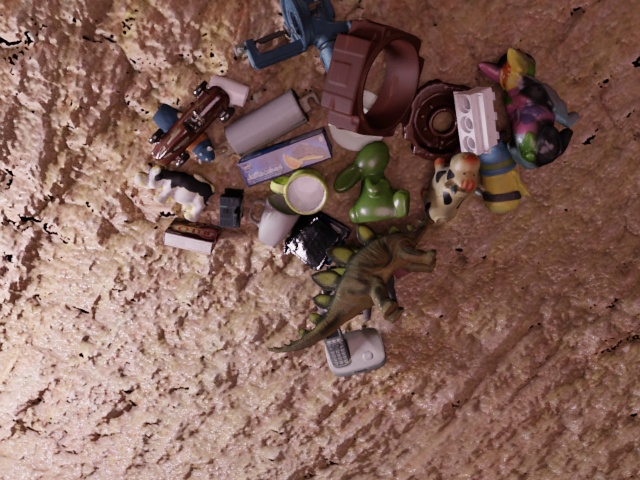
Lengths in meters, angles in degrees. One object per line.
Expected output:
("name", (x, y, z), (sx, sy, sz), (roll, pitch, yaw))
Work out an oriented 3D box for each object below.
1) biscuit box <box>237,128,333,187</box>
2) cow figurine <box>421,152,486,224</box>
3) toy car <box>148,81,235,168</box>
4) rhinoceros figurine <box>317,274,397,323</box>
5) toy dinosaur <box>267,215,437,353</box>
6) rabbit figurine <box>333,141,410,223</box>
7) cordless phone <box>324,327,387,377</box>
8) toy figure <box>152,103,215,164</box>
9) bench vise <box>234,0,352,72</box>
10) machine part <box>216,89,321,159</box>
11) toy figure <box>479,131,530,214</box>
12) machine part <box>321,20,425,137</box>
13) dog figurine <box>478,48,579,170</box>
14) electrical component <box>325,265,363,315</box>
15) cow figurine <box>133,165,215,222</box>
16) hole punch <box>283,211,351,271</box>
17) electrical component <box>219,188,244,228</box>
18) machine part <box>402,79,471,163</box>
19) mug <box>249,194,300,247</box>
("biscuit box", (-0.075, -0.179, 1.171), (0.203, 0.059, 0.062), (-18, 111, 9))
("cow figurine", (0.275, -0.107, 1.119), (0.085, 0.127, 0.194), (4, 144, -10))
("toy car", (-0.265, -0.233, 1.101), (0.202, 0.053, 0.089), (-43, 110, 7))
("rhinoceros figurine", (0.085, 0.127, 1.227), (0.190, 0.073, 0.112), (-26, 112, 11))
("toy dinosaur", (0.093, 0.092, 1.140), (0.199, 0.471, 0.105), (33, 156, 27))
("rabbit figurine", (0.113, -0.128, 1.179), (0.159, 0.121, 0.170), (-7, 94, 11))
("cordless phone", (0.075, 0.237, 1.315), (0.147, 0.089, 0.184), (-16, 118, 8))
("toy figure", (-0.285, -0.228, 1.157), (0.154, 0.064, 0.058), (39, 71, -19))
("bench vise", (-0.044, -0.384, 1.042), (0.241, 0.129, 0.223), (-24, 103, -9))
("machine part", (-0.113, -0.245, 1.136), (0.243, 0.079, 0.079), (-27, 110, 13))
("toy figure", (0.385, -0.145, 1.166), (0.089, 0.082, 0.180), (-22, 112, 5))
("machine part", (0.106, -0.303, 1.030), (0.087, 0.201, 0.200), (28, 112, 33))
("dog figurine", (0.403, -0.272, 1.072), (0.219, 0.191, 0.108), (42, 152, -20))
("electrical component", (0.068, 0.110, 1.291), (0.115, 0.058, 0.134), (3, 113, -2))
("cow figurine", (-0.324, -0.122, 1.196), (0.167, 0.068, 0.098), (31, 104, -15))
("hole punch", (-0.003, -0.004, 1.239), (0.116, 0.092, 0.142), (39, 114, 19))
("electrical component", (-0.198, -0.064, 1.191), (0.048, 0.119, 0.074), (4, 115, -1))
("machine part", (0.260, -0.251, 1.138), (0.179, 0.056, 0.179), (0, 114, 0))
("mug", (-0.111, -0.042, 1.219), (0.109, 0.081, 0.107), (18, 120, -13))
